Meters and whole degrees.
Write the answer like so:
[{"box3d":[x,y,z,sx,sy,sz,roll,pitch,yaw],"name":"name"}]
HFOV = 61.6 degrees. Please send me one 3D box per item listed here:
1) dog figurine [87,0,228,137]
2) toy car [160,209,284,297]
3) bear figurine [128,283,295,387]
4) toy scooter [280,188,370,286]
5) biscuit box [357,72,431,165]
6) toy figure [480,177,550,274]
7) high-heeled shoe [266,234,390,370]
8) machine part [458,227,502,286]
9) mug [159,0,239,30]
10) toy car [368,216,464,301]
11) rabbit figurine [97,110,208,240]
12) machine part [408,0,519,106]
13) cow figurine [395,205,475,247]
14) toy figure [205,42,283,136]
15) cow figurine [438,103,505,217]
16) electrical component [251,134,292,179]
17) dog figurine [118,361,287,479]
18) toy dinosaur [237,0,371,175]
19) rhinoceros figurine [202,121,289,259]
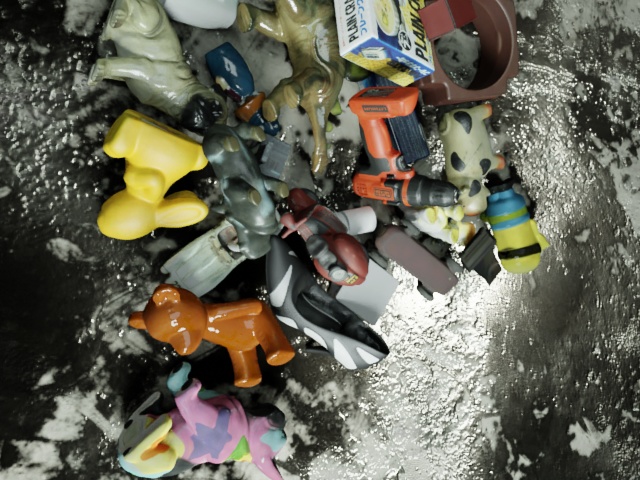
[{"box3d":[-0.206,-0.251,0.754,0.190,0.121,0.172,16,104,-29],"name":"dog figurine"},{"box3d":[-0.144,0.011,0.804,0.202,0.056,0.073,-39,105,-19],"name":"toy car"},{"box3d":[-0.151,0.129,0.742,0.195,0.120,0.132,12,47,-48],"name":"bear figurine"},{"box3d":[-0.002,-0.002,0.808,0.075,0.135,0.184,-40,82,18],"name":"toy scooter"},{"box3d":[0.119,-0.226,0.918,0.063,0.059,0.202,-23,99,-22],"name":"biscuit box"},{"box3d":[0.357,-0.023,1.011,0.089,0.082,0.180,-28,102,-24],"name":"toy figure"},{"box3d":[0.012,0.097,0.818,0.086,0.145,0.248,-58,135,-52],"name":"high-heeled shoe"},{"box3d":[0.293,0.032,0.969,0.084,0.039,0.138,-53,140,-5],"name":"machine part"},{"box3d":[-0.168,-0.353,0.773,0.107,0.110,0.080,9,78,-35],"name":"mug"},{"box3d":[0.167,0.034,0.921,0.202,0.053,0.089,34,101,-35],"name":"toy car"},{"box3d":[-0.239,-0.076,0.750,0.162,0.122,0.173,26,94,-31],"name":"rabbit figurine"},{"box3d":[0.247,-0.344,0.952,0.201,0.087,0.200,-12,100,-22],"name":"machine part"},{"box3d":[0.201,-0.032,0.945,0.167,0.098,0.068,31,72,-40],"name":"cow figurine"},{"box3d":[-0.114,-0.223,0.818,0.064,0.058,0.154,-36,109,-11],"name":"toy figure"},{"box3d":[0.260,-0.138,0.966,0.127,0.085,0.194,-13,92,-22],"name":"cow figurine"},{"box3d":[-0.078,-0.117,0.800,0.048,0.119,0.075,23,78,-21],"name":"electrical component"},{"box3d":[-0.152,0.294,0.776,0.219,0.108,0.191,47,72,-19],"name":"dog figurine"},{"box3d":[-0.022,-0.335,0.818,0.198,0.105,0.470,-16,101,-46],"name":"toy dinosaur"},{"box3d":[-0.108,-0.065,0.730,0.073,0.112,0.190,-36,115,-49],"name":"rhinoceros figurine"}]
